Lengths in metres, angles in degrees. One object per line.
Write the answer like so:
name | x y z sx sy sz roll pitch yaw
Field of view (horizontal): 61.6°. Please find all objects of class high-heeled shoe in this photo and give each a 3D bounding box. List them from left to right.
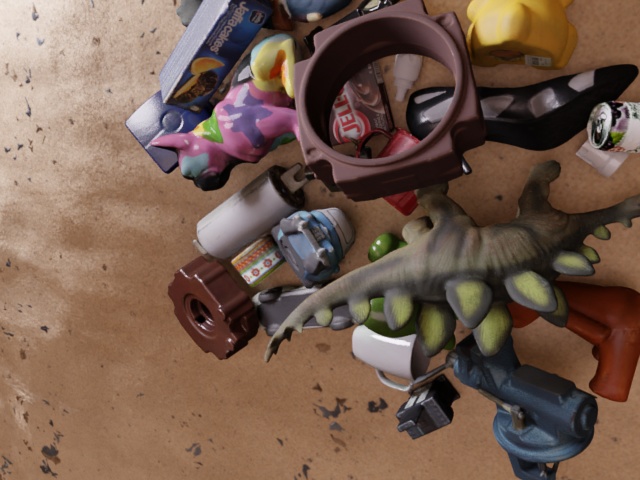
high-heeled shoe | 0.232 -0.176 0.656 0.249 0.086 0.145 -27 60 10

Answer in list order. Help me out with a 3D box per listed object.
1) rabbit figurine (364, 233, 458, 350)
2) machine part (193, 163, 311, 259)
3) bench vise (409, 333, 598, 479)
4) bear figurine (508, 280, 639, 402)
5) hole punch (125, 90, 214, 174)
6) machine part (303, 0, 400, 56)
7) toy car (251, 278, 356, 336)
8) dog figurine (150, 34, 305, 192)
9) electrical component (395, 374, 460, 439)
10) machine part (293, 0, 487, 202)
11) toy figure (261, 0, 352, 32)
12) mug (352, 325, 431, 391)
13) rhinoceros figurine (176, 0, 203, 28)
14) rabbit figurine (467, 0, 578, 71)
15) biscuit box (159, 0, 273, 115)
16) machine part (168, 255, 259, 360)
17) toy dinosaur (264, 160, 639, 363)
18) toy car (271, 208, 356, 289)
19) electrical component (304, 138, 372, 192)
rabbit figurine | 0.114 0.087 0.715 0.159 0.170 0.121 25 116 16
machine part | -0.108 -0.039 0.828 0.243 0.079 0.079 -33 91 28
bench vise | 0.261 0.238 0.713 0.224 0.129 0.240 3 119 48
bear figurine | 0.291 0.096 0.671 0.196 0.120 0.131 11 114 22
hole punch | -0.220 -0.174 0.831 0.116 0.092 0.142 -43 83 25
machine part | 0.043 -0.280 0.692 0.139 0.084 0.039 -19 124 36
toy car | -0.020 0.105 0.847 0.202 0.056 0.073 -10 95 25
dog figurine | -0.120 -0.170 0.738 0.219 0.108 0.191 -9 97 7
electrical component | 0.153 0.251 0.779 0.075 0.119 0.048 -38 88 26
machine part | 0.076 -0.157 0.616 0.201 0.087 0.201 -12 72 18
toy figure | -0.033 -0.313 0.718 0.155 0.064 0.057 -5 141 30
mug | 0.105 0.167 0.803 0.107 0.081 0.109 11 117 33
rhinoceros figurine | -0.171 -0.386 0.731 0.073 0.112 0.190 -1 94 -5
rabbit figurine | 0.217 -0.285 0.579 0.122 0.162 0.173 17 95 31
biscuit box | -0.146 -0.263 0.726 0.202 0.059 0.063 -41 53 36
machine part | -0.181 0.115 0.890 0.180 0.056 0.179 26 132 32
toy dinosaur | 0.159 0.027 0.610 0.472 0.199 0.104 -15 139 5
toy car | -0.002 -0.002 0.773 0.103 0.161 0.109 -32 83 -15
electrical component | 0.031 -0.103 0.752 0.102 0.078 0.045 -7 69 27
